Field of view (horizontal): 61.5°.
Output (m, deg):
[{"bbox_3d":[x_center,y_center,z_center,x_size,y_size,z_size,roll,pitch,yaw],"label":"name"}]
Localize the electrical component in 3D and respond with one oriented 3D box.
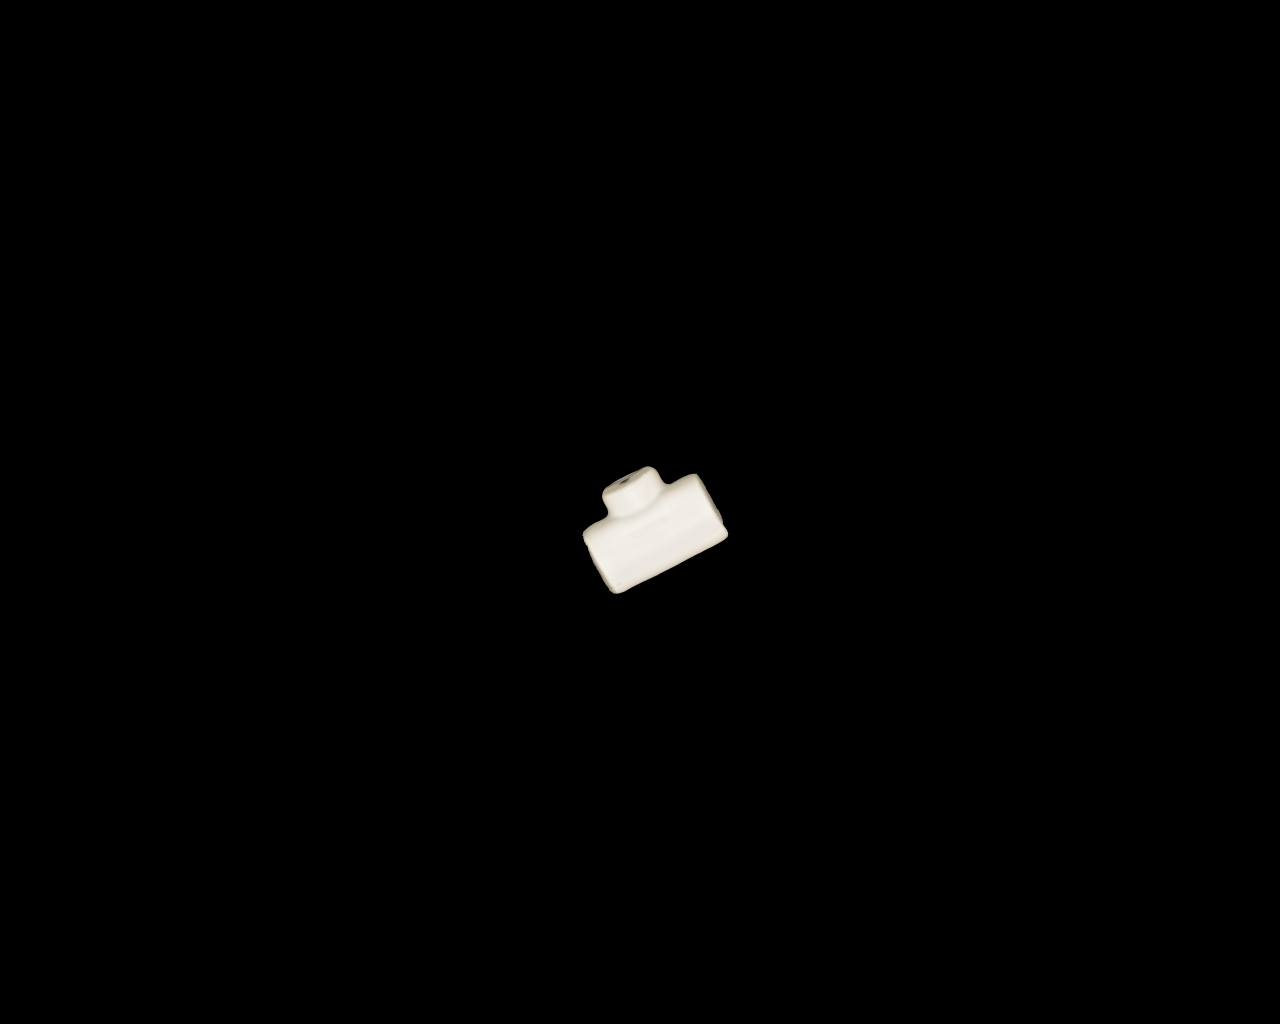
[{"bbox_3d":[0.001,-0.003,0.650,0.077,0.079,0.043,-28,7,4],"label":"electrical component"}]
